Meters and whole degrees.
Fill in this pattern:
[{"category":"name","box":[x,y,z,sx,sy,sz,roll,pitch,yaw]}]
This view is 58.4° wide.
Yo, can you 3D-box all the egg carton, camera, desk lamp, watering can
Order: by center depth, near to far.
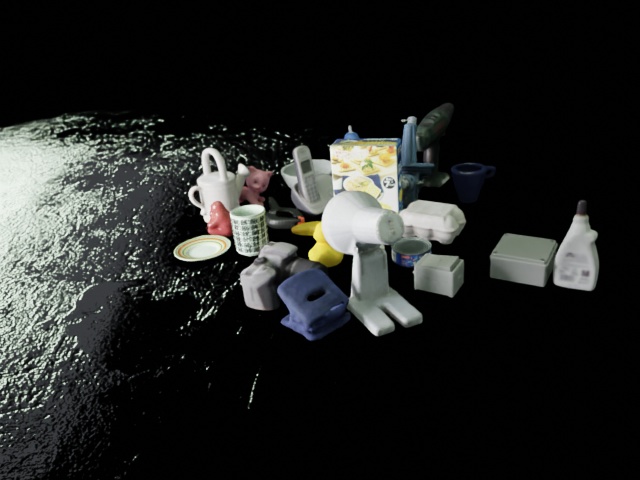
[{"category":"desk lamp","box":[0.095,0.028,1.034,0.118,0.214,0.202,-15,27,-21]},{"category":"camera","box":[-0.063,0.066,1.117,0.136,0.101,0.143,9,28,28]},{"category":"egg carton","box":[0.257,-0.043,1.328,0.149,0.069,0.107,10,29,30]},{"category":"watering can","box":[-0.266,-0.151,1.513,0.100,0.194,0.173,9,28,28]}]

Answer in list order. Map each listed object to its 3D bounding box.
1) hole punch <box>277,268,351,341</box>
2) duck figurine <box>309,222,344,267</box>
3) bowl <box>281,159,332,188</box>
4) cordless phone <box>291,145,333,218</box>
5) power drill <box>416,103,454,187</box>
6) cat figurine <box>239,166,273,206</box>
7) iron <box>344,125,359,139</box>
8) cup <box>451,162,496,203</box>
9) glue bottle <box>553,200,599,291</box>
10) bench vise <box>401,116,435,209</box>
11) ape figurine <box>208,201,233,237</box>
[{"category":"hole punch","box":[-0.008,0.111,1.020,0.109,0.091,0.100,-25,32,-37]},{"category":"duck figurine","box":[0.012,0.004,1.253,0.077,0.086,0.104,-6,25,-1]},{"category":"bowl","box":[-0.028,-0.175,1.662,0.167,0.075,0.167,-4,25,2]},{"category":"cordless phone","box":[-0.010,-0.164,1.503,0.093,0.185,0.148,16,32,38]},{"category":"power drill","box":[0.326,-0.267,1.633,0.075,0.209,0.230,11,29,30]},{"category":"cat figurine","box":[-0.194,-0.152,1.593,0.127,0.118,0.067,-4,25,3]},{"category":"iron","box":[0.106,-0.247,1.712,0.118,0.141,0.258,-6,25,-2]},{"category":"cup","box":[0.400,-0.147,1.496,0.118,0.095,0.091,-7,25,-5]},{"category":"glue bottle","box":[0.476,0.008,1.053,0.077,0.173,0.037,10,29,29]},{"category":"bench vise","box":[0.243,-0.199,1.489,0.121,0.220,0.207,-4,25,2]},{"category":"ape figurine","box":[-0.249,-0.055,1.424,0.075,0.092,0.078,18,33,40]}]
